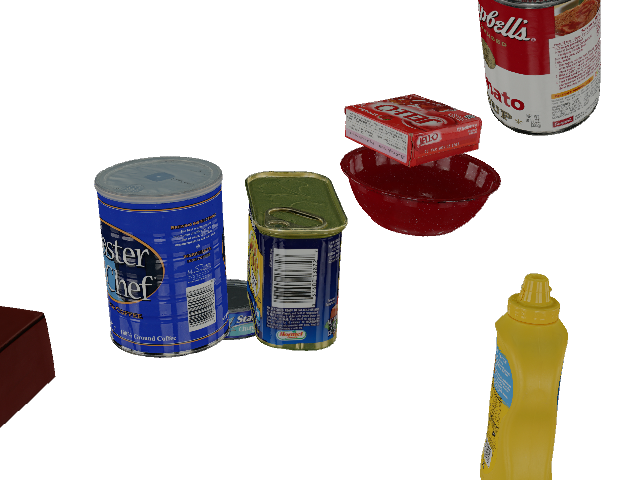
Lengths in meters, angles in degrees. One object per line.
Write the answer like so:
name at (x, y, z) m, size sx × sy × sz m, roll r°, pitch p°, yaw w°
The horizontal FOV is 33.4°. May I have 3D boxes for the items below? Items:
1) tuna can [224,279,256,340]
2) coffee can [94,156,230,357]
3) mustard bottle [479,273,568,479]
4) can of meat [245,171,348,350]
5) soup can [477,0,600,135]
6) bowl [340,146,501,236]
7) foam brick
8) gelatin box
tuna can at (-0.093, 0.069, 1.076) m, size 0.086 × 0.034 × 0.086 m, roll 1°, pitch 18°, yaw 0°
coffee can at (-0.129, 0.012, 0.885) m, size 0.103 × 0.140 × 0.103 m, roll -1°, pitch 22°, yaw 0°
mustard bottle at (0.168, 0.120, 0.877) m, size 0.058 × 0.192 × 0.096 m, roll 2°, pitch 18°, yaw 1°
can of meat at (-0.018, 0.012, 0.684) m, size 0.057 × 0.084 × 0.102 m, roll -1°, pitch 23°, yaw -9°
soup can at (0.125, -0.118, 0.608) m, size 0.068 × 0.068 × 0.102 m, roll 0°, pitch -37°, yaw 14°
bowl at (0.098, -0.047, 1.080) m, size 0.162 × 0.055 × 0.162 m, roll 4°, pitch 24°, yaw -2°
foam brick at (-0.222, 0.085, 0.709) m, size 0.053 × 0.051 × 0.078 m, roll 7°, pitch 29°, yaw 23°
gelatin box at (0.074, -0.091, 0.862) m, size 0.073 × 0.030 × 0.089 m, roll -15°, pitch 28°, yaw -31°
